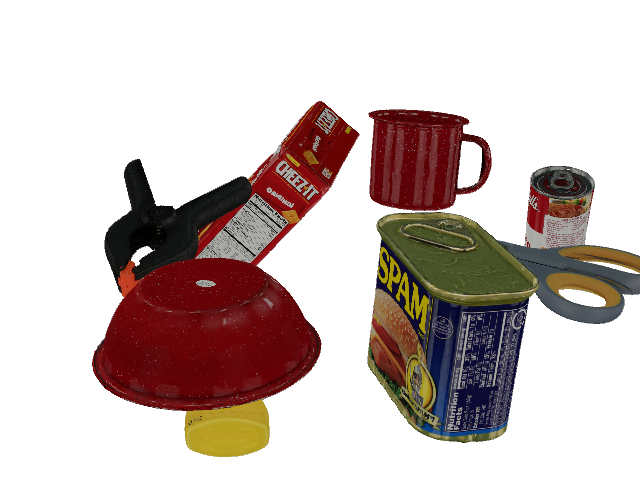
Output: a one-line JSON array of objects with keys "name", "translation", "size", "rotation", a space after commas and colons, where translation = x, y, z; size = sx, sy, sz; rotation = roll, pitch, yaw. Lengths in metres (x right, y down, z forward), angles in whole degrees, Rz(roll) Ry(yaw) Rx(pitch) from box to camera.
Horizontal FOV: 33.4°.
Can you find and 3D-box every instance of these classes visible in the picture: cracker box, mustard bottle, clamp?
[{"name": "cracker box", "translation": [-0.062, -0.044, 1.213], "size": [0.214, 0.072, 0.164], "rotation": [-46, 9, 28]}, {"name": "mustard bottle", "translation": [-0.112, 0.179, 1.284], "size": [0.096, 0.058, 0.191], "rotation": [-3, 28, -3]}, {"name": "clamp", "translation": [-0.146, -0.017, 0.934], "size": [0.120, 0.039, 0.171], "rotation": [11, 37, 20]}]

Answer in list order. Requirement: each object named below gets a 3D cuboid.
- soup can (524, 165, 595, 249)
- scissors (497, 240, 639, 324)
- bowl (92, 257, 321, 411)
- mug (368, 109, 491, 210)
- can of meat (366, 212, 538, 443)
[{"name": "soup can", "translation": [0.260, -0.022, 1.168], "size": [0.068, 0.102, 0.068], "rotation": [-1, 33, 1]}, {"name": "scissors", "translation": [0.132, 0.020, 0.752], "size": [0.202, 0.016, 0.096], "rotation": [7, 30, 16]}, {"name": "bowl", "translation": [-0.080, 0.055, 0.746], "size": [0.162, 0.055, 0.162], "rotation": [-2, 22, 0]}, {"name": "mug", "translation": [0.100, -0.074, 0.989], "size": [0.117, 0.081, 0.093], "rotation": [7, 15, 13]}, {"name": "can of meat", "translation": [0.063, 0.043, 0.547], "size": [0.057, 0.084, 0.102], "rotation": [-3, 24, -17]}]
